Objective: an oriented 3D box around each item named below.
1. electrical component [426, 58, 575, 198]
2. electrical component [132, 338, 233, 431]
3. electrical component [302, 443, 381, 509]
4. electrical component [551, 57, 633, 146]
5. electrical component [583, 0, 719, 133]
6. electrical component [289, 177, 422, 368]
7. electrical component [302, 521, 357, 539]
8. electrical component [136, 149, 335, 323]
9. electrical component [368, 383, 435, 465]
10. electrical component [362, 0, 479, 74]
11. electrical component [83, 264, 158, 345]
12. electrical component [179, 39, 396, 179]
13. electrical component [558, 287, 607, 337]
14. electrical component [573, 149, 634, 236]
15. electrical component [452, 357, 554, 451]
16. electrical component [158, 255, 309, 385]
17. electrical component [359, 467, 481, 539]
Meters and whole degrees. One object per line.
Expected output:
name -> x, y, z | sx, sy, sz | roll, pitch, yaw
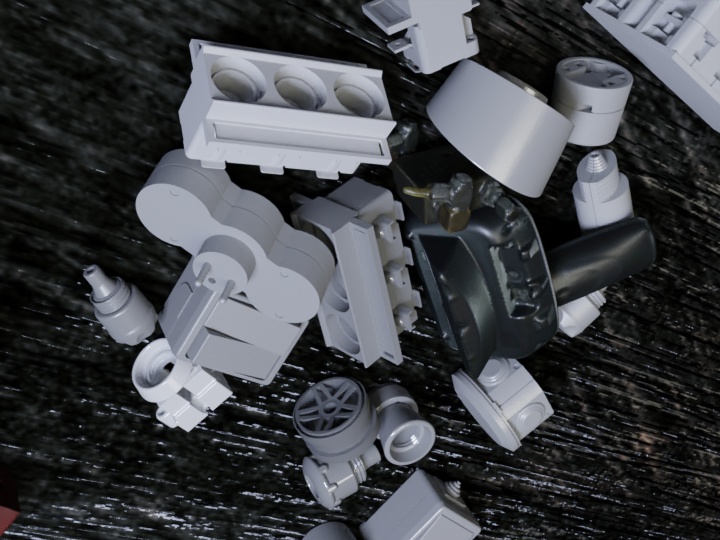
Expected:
electrical component -> 0.095, -0.099, 0.735 | 0.099, 0.099, 0.064 | 25, 101, -36
electrical component -> -0.130, 0.079, 0.773 | 0.066, 0.048, 0.055 | -41, 136, 3
electrical component -> -0.013, 0.163, 0.885 | 0.062, 0.048, 0.048 | -26, 128, -18
electrical component -> 0.166, -0.122, 0.783 | 0.055, 0.055, 0.047 | -9, 128, -21
electrical component -> 0.263, -0.149, 0.780 | 0.186, 0.105, 0.060 | 29, 104, -37
electrical component -> 0.000, 0.000, 0.772 | 0.063, 0.079, 0.121 | -37, 133, -29
electrical component -> -0.022, 0.253, 0.935 | 0.055, 0.047, 0.055 | -13, 125, -19
electrical component -> -0.084, -0.010, 0.690 | 0.138, 0.073, 0.052 | 37, 134, -16
electrical component -> 0.030, 0.124, 0.873 | 0.045, 0.055, 0.045 | -13, 125, -19
electrical component -> 0.048, -0.167, 0.704 | 0.081, 0.042, 0.063 | -24, 131, -9
electrical component -> -0.165, 0.021, 0.725 | 0.035, 0.035, 0.061 | -34, 127, -3
electrical component -> -0.048, -0.098, 0.683 | 0.121, 0.078, 0.063 | 3, 148, -27
electrical component -> 0.183, 0.022, 0.890 | 0.062, 0.043, 0.043 | -44, 129, 4
electrical component -> 0.190, -0.058, 0.842 | 0.043, 0.043, 0.081 | -27, 128, -8
electrical component -> 0.117, 0.105, 0.889 | 0.051, 0.080, 0.080 | -38, 129, -6
electrical component -> -0.083, 0.038, 0.759 | 0.096, 0.061, 0.061 | 22, 109, -35
electrical component -> 0.059, 0.227, 0.950 | 0.096, 0.061, 0.062 | -47, 128, 7
